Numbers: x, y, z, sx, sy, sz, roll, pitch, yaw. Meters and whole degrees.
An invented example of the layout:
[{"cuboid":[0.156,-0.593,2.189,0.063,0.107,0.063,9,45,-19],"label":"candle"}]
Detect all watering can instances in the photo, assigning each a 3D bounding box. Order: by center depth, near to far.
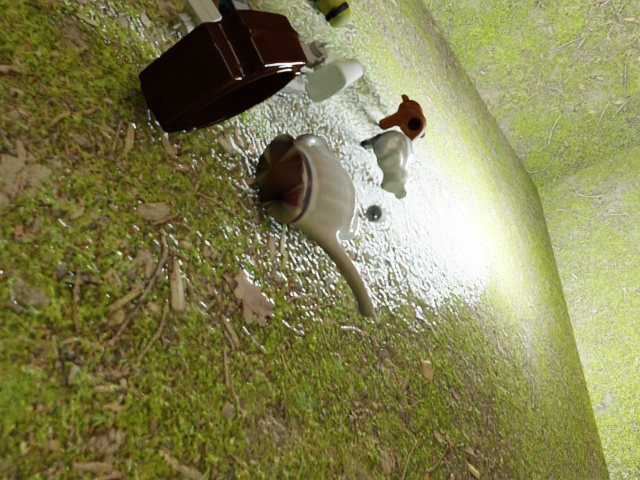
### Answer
[{"cuboid":[0.003,-0.044,0.880,0.223,0.103,0.354,17,53,-50],"label":"watering can"}]

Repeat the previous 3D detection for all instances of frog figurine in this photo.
[{"cuboid":[0.186,-0.185,1.260,0.162,0.122,0.135,64,9,24],"label":"frog figurine"}]
